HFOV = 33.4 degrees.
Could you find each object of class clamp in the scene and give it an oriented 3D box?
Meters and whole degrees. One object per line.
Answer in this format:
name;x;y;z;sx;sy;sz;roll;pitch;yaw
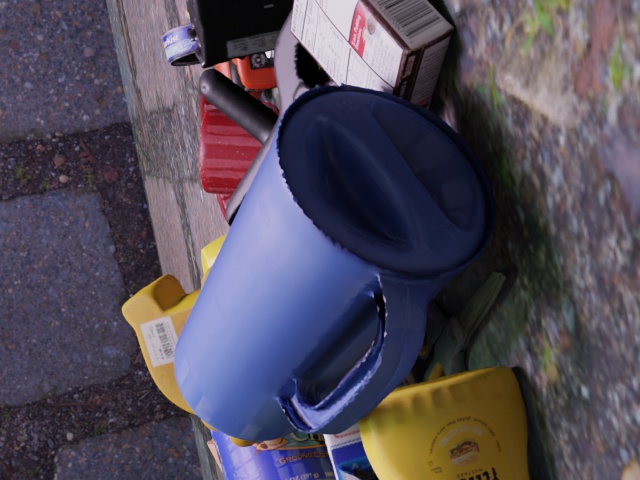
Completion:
clamp;-0.024;-0.077;0.844;0.171;0.120;0.039;65;145;30
clamp;-0.005;-0.093;0.763;0.165;0.036;0.210;3;94;40

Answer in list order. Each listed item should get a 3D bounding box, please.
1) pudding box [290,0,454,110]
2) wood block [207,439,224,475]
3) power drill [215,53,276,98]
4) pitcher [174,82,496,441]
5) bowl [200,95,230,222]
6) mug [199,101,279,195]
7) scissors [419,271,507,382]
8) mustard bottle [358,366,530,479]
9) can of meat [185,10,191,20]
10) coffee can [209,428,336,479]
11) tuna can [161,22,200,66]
pudding box;0.028;-0.132;0.666;0.113;0.039;0.090;53;158;23
wood block;-0.024;0.274;1.077;0.206;0.090;0.090;62;165;3
power drill;-0.075;-0.220;1.040;0.188;0.057;0.184;-140;39;-72
pitcher;-0.006;0.037;0.657;0.145;0.149;0.243;41;137;7
bowl;-0.090;-0.096;1.207;0.162;0.055;0.162;168;90;-77
mug;-0.069;-0.093;1.029;0.093;0.081;0.117;89;-175;-51
scissors;0.084;0.048;0.703;0.202;0.016;0.096;95;158;-51
mustard bottle;0.089;0.176;0.622;0.058;0.096;0.191;145;112;-74
can of meat;-0.063;-0.230;0.883;0.057;0.102;0.084;-125;29;-58
coffee can;-0.042;0.190;0.966;0.103;0.102;0.140;97;156;-54
tuna can;-0.135;-0.225;1.214;0.086;0.086;0.034;170;86;-77
